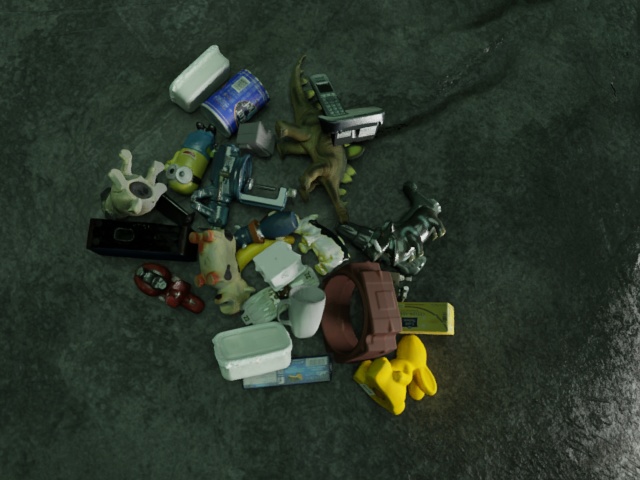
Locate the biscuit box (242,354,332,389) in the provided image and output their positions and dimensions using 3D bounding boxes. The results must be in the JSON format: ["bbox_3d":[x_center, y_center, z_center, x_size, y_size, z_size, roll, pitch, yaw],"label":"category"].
[{"bbox_3d":[-0.075,0.298,1.221,0.203,0.063,0.059,-4,78,-5],"label":"biscuit box"}]

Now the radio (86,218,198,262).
[{"bbox_3d":[-0.402,0.002,1.225,0.230,0.131,0.073,3,80,-3],"label":"radio"}]

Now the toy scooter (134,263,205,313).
[{"bbox_3d":[-0.346,0.106,1.206,0.184,0.135,0.075,30,79,4],"label":"toy scooter"}]

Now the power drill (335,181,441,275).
[{"bbox_3d":[0.180,-0.041,1.300,0.232,0.086,0.207,36,75,2],"label":"power drill"}]

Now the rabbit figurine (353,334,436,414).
[{"bbox_3d":[0.188,0.295,1.217,0.162,0.122,0.173,41,60,5],"label":"rabbit figurine"}]

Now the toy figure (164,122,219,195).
[{"bbox_3d":[-0.303,-0.193,1.299,0.082,0.089,0.180,6,64,35],"label":"toy figure"}]

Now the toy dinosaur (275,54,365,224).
[{"bbox_3d":[-0.009,-0.257,1.325,0.199,0.105,0.471,-19,76,-15],"label":"toy dinosaur"}]

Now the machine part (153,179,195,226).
[{"bbox_3d":[-0.361,-0.083,1.281,0.139,0.084,0.039,42,35,-5],"label":"machine part"}]

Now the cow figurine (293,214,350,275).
[{"bbox_3d":[-0.003,-0.005,1.284,0.098,0.068,0.167,-35,86,-24],"label":"cow figurine"}]

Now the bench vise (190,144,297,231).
[{"bbox_3d":[-0.179,-0.108,1.272,0.241,0.129,0.223,10,80,3],"label":"bench vise"}]

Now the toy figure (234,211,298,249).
[{"bbox_3d":[-0.128,-0.023,1.245,0.155,0.057,0.064,-17,60,13],"label":"toy figure"}]

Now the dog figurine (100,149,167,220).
[{"bbox_3d":[-0.434,-0.079,1.200,0.121,0.190,0.172,26,37,-21],"label":"dog figurine"}]

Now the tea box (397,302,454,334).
[{"bbox_3d":[0.213,0.178,1.218,0.170,0.098,0.068,-3,76,22],"label":"tea box"}]

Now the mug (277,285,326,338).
[{"bbox_3d":[-0.044,0.167,1.205,0.109,0.081,0.107,-8,117,-26],"label":"mug"}]

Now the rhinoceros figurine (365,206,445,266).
[{"bbox_3d":[0.193,-0.006,1.227,0.190,0.073,0.112,-35,89,-8],"label":"rhinoceros figurine"}]

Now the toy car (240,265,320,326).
[{"bbox_3d":[-0.095,0.133,1.257,0.202,0.056,0.073,-33,82,-10],"label":"toy car"}]

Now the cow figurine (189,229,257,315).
[{"bbox_3d":[-0.214,0.071,1.204,0.127,0.086,0.194,-6,85,-48],"label":"cow figurine"}]

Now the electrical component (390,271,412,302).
[{"bbox_3d":[0.166,0.112,1.285,0.102,0.045,0.078,12,79,-1],"label":"electrical component"}]

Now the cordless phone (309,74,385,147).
[{"bbox_3d":[0.057,-0.323,1.271,0.147,0.088,0.184,-14,66,-17],"label":"cordless phone"}]

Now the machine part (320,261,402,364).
[{"bbox_3d":[0.079,0.160,1.178,0.087,0.201,0.201,1,68,-30],"label":"machine part"}]
